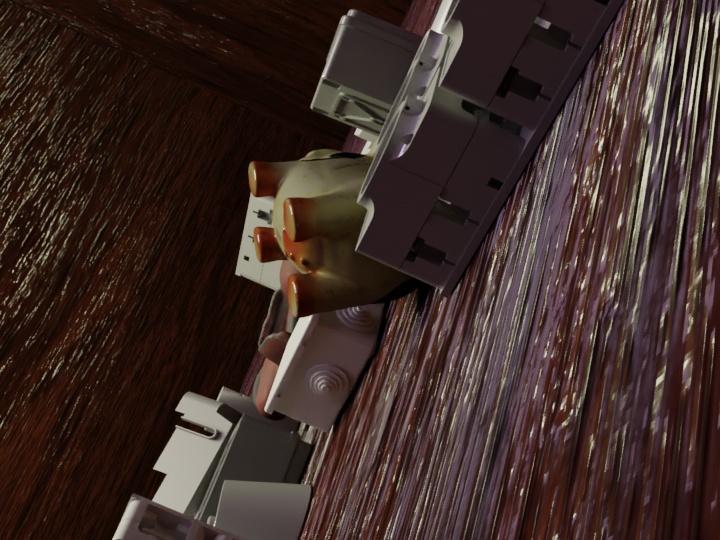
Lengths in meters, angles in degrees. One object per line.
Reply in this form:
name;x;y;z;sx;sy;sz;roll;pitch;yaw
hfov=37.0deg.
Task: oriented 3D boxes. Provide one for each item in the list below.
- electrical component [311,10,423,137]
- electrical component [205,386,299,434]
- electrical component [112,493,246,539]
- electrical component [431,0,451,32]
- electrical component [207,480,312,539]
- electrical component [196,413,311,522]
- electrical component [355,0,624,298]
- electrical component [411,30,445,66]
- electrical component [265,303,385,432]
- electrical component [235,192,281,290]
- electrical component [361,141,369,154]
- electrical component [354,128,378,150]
electrical component;0.025;-0.133;0.793;0.109;0.109;0.056;152;139;-82
electrical component;-0.102;0.144;1.005;0.079;0.077;0.043;140;153;-78
electrical component;-0.128;0.244;0.646;0.060;0.105;0.186;-85;19;-75
electrical component;0.087;-0.207;0.848;0.079;0.044;0.077;-79;14;-69
electrical component;-0.072;0.187;0.713;0.099;0.064;0.099;-170;90;-87
electrical component;-0.087;0.176;0.814;0.078;0.057;0.113;123;169;-62
electrical component;0.060;-0.095;0.519;0.105;0.060;0.186;-73;9;-56
electrical component;0.056;-0.108;0.644;0.089;0.056;0.050;-110;43;-84
electrical component;-0.021;0.052;0.747;0.099;0.048;0.099;-75;10;-60
electrical component;-0.054;-0.041;1.109;0.150;0.062;0.089;-25;-48;-59
electrical component;0.026;-0.120;1.084;0.081;0.043;0.043;119;173;-47
electrical component;0.035;-0.125;0.896;0.081;0.064;0.042;135;157;-77
